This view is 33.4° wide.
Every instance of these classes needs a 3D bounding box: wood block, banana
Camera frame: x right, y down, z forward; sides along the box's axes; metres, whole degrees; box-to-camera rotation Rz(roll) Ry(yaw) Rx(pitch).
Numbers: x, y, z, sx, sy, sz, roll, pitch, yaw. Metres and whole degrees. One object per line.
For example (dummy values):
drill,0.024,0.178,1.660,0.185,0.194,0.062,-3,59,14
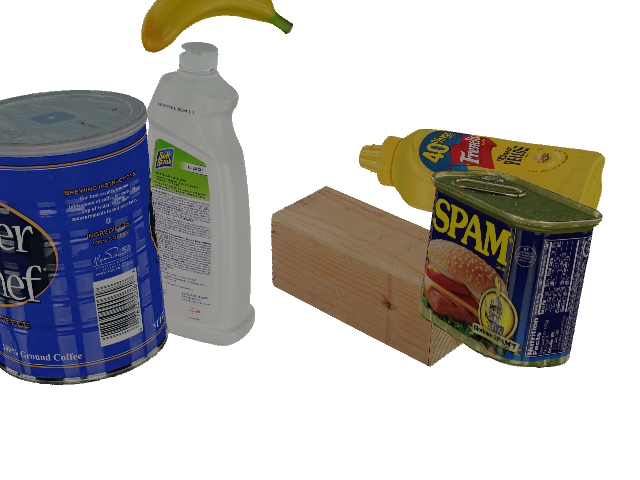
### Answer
wood block,0.055,0.031,1.069,0.206,0.091,0.090,26,39,35
banana,-0.105,-0.218,1.007,0.070,0.037,0.197,46,40,19

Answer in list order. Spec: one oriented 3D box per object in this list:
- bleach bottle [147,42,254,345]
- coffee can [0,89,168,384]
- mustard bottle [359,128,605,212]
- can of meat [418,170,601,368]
bleach bottle,-0.100,-0.040,0.903,0.103,0.251,0.068,13,26,16
coffee can,-0.143,-0.004,0.606,0.103,0.140,0.103,-2,23,1
mustard bottle,0.122,-0.052,0.850,0.192,0.058,0.096,12,34,22
can of meat,0.100,0.014,0.592,0.057,0.084,0.102,-4,20,-29
